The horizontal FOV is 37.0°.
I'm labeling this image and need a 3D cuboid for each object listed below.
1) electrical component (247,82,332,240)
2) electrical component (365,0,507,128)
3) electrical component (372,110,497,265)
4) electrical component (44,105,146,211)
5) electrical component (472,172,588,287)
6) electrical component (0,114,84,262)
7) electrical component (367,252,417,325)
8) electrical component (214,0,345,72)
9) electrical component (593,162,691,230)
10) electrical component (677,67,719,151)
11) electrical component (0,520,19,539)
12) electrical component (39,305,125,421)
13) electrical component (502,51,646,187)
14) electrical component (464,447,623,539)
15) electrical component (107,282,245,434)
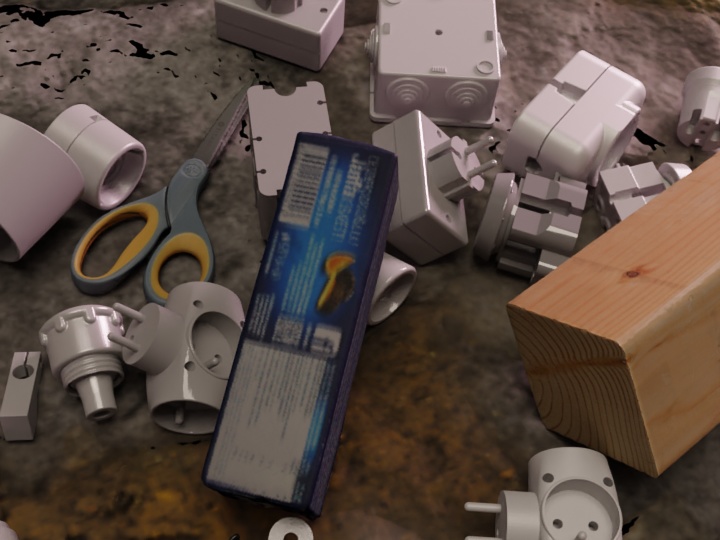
[{"bbox_3d":[-0.043,-0.068,0.691,0.050,0.055,0.089,-5,57,-7],"label":"electrical component"},{"bbox_3d":[0.053,-0.151,0.758,0.100,0.048,0.099,3,56,-2],"label":"electrical component"},{"bbox_3d":[0.052,-0.059,0.676,0.076,0.047,0.083,-25,50,29],"label":"electrical component"},{"bbox_3d":[-0.170,-0.070,0.687,0.047,0.055,0.055,31,60,12],"label":"electrical component"},{"bbox_3d":[0.105,-0.028,0.674,0.057,0.058,0.078,17,57,4],"label":"electrical component"},{"bbox_3d":[-0.226,-0.052,0.646,0.099,0.099,0.064,26,64,13],"label":"electrical component"},{"bbox_3d":[0.000,0.000,0.655,0.055,0.045,0.045,41,63,21],"label":"electrical component"},{"bbox_3d":[-0.057,-0.194,0.764,0.083,0.075,0.047,21,57,10],"label":"electrical component"},{"bbox_3d":[0.187,-0.042,0.696,0.055,0.048,0.066,-13,57,-3],"label":"electrical component"},{"bbox_3d":[0.243,-0.112,0.751,0.040,0.040,0.046,17,63,8],"label":"electrical component"},{"bbox_3d":[-0.186,0.159,0.536,0.045,0.045,0.055,-23,60,-18],"label":"electrical component"},{"bbox_3d":[-0.153,0.054,0.610,0.048,0.048,0.062,-14,65,-13],"label":"electrical component"},{"bbox_3d":[0.148,-0.095,0.723,0.059,0.053,0.095,34,60,18],"label":"electrical component"},{"bbox_3d":[0.095,0.136,0.569,0.079,0.044,0.077,4,56,-2],"label":"electrical component"},{"bbox_3d":[-0.106,0.043,0.606,0.079,0.044,0.077,28,48,-33],"label":"electrical component"}]
